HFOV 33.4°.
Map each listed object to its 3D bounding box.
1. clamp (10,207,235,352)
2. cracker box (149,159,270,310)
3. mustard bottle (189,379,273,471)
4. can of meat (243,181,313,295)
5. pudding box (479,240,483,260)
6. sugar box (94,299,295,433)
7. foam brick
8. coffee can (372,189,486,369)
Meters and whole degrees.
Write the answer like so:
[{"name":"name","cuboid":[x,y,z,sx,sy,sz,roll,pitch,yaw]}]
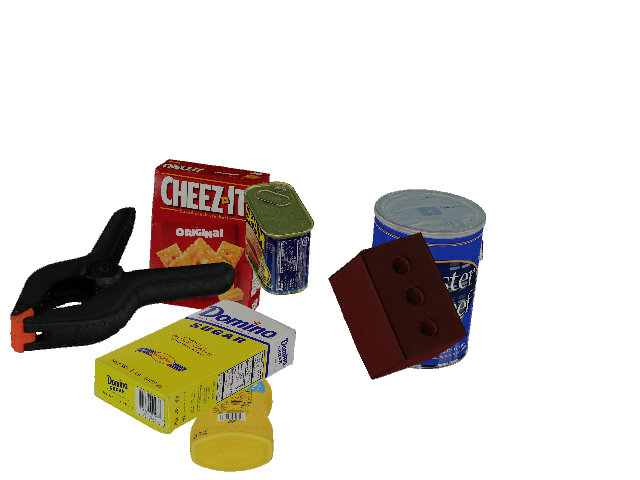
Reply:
[{"name":"clamp","cuboid":[-0.161,0.027,0.784,0.171,0.039,0.120,-21,38,-40]},{"name":"cracker box","cuboid":[-0.170,-0.003,1.610,0.164,0.214,0.072,9,18,9]},{"name":"mustard bottle","cuboid":[-0.107,0.201,1.301,0.096,0.058,0.191,-2,26,-2]},{"name":"can of meat","cuboid":[-0.047,-0.002,1.159,0.057,0.084,0.102,-9,37,-17]},{"name":"pudding box","cuboid":[0.173,0.012,1.597,0.113,0.039,0.090,-18,28,-22]},{"name":"sugar box","cuboid":[-0.112,0.111,0.987,0.093,0.048,0.175,22,31,31]},{"name":"foam brick","cuboid":[0.050,0.044,0.706,0.052,0.078,0.051,-17,-13,-32]},{"name":"coffee can","cuboid":[0.096,0.035,1.006,0.103,0.140,0.103,3,24,-2]}]
